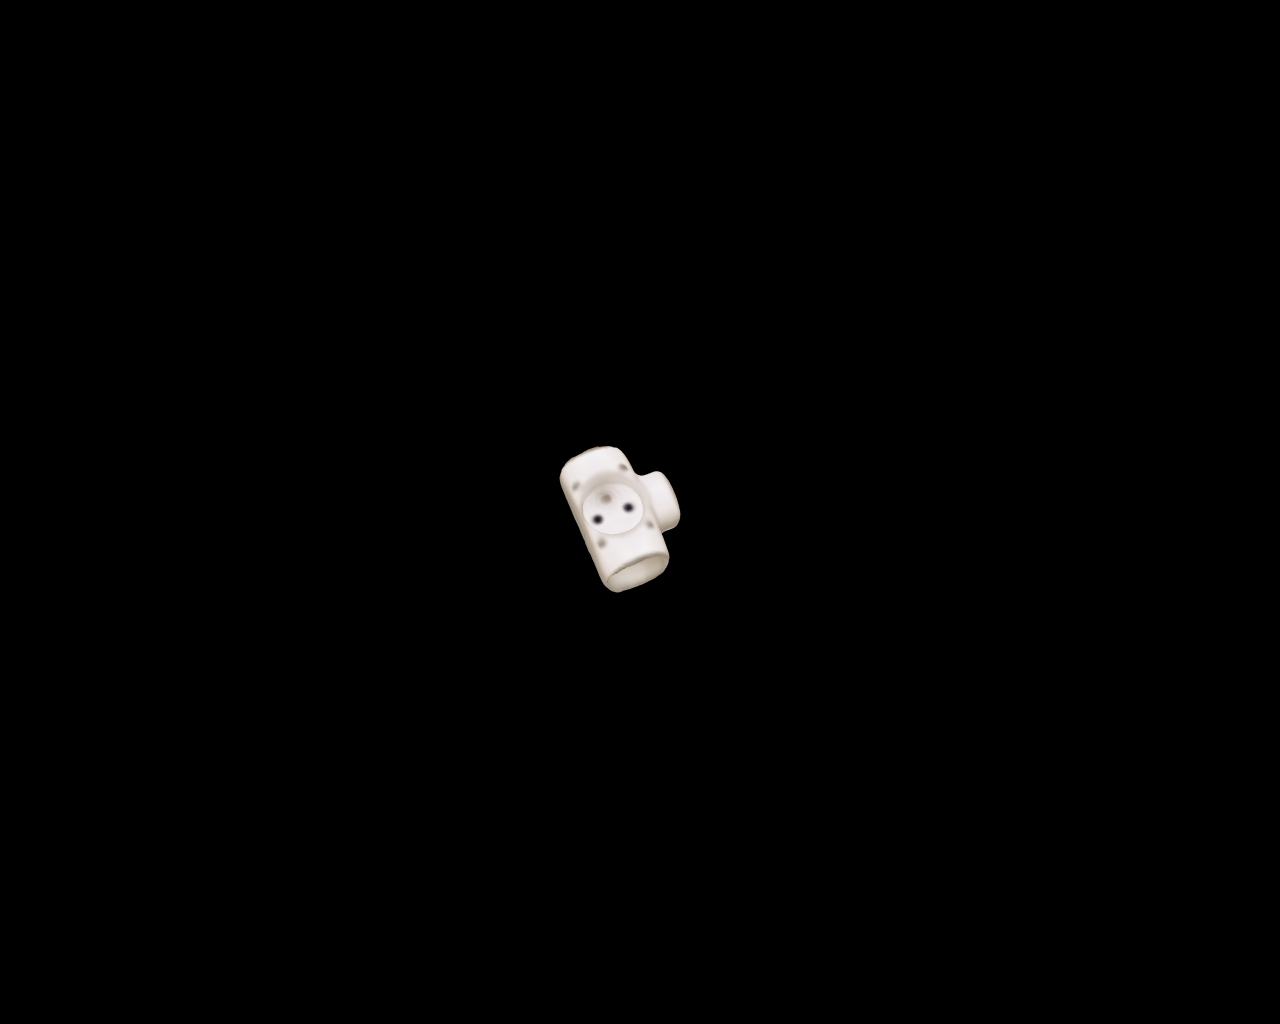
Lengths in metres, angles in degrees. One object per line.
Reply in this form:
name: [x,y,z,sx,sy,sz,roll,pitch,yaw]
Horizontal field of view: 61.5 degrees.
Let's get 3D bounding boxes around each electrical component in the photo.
electrical component: [0.001,-0.003,0.650,0.079,0.077,0.044,-20,-24,-9]
